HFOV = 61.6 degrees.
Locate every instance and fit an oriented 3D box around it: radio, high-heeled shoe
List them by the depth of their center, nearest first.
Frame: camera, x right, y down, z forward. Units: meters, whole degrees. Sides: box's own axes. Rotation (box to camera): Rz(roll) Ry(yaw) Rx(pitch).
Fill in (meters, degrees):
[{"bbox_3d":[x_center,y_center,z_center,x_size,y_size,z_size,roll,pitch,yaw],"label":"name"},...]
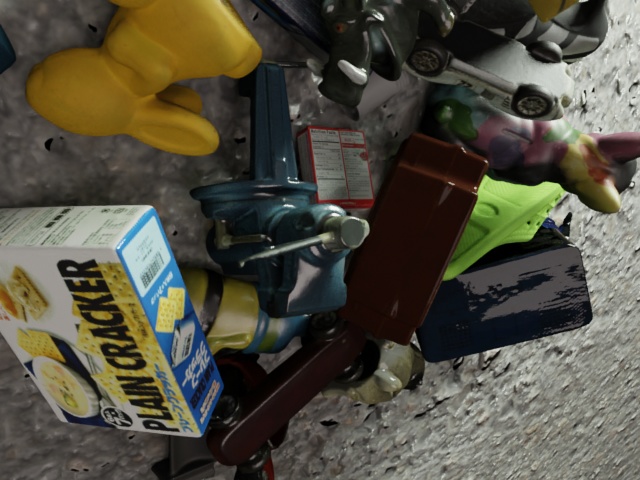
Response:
[{"bbox_3d":[0.232,-0.247,0.642,0.249,0.086,0.145,-10,161,-4],"label":"high-heeled shoe"},{"bbox_3d":[0.236,0.074,0.728,0.230,0.073,0.131,-15,110,4],"label":"radio"}]

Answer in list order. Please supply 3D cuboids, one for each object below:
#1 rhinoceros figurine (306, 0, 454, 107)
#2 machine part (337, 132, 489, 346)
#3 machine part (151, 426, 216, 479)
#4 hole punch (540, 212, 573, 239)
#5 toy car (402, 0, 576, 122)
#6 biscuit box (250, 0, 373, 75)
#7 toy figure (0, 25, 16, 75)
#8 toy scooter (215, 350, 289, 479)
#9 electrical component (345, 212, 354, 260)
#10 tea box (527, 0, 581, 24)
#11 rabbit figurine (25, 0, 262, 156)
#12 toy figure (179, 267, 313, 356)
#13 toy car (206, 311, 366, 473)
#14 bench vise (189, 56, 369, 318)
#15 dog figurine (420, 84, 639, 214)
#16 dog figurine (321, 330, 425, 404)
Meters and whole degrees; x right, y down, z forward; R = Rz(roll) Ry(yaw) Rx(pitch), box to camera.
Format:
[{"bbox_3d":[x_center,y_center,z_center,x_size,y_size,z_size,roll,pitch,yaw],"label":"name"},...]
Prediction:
[{"bbox_3d":[0.054,-0.204,0.448,0.112,0.073,0.190,9,106,-38],"label":"rhinoceros figurine"},{"bbox_3d":[0.093,-0.007,0.568,0.087,0.201,0.201,24,102,7],"label":"machine part"},{"bbox_3d":[-0.164,0.254,0.661,0.084,0.039,0.138,-5,119,-25],"label":"machine part"},{"bbox_3d":[0.320,0.018,0.821,0.116,0.092,0.142,-18,126,-60],"label":"hole punch"},{"bbox_3d":[0.166,-0.182,0.549,0.202,0.056,0.073,21,68,-5],"label":"toy car"},{"bbox_3d":[-0.022,-0.224,0.476,0.202,0.059,0.062,28,98,-40],"label":"biscuit box"},{"bbox_3d":[-0.293,-0.112,0.366,0.154,0.058,0.064,-27,98,-13],"label":"toy figure"},{"bbox_3d":[-0.080,0.205,0.650,0.075,0.135,0.183,-8,106,17],"label":"toy scooter"},{"bbox_3d":[-0.002,-0.002,0.590,0.045,0.102,0.078,34,117,-30],"label":"electrical component"},{"bbox_3d":[0.219,-0.310,0.512,0.068,0.098,0.169,-38,95,-12],"label":"tea box"},{"bbox_3d":[-0.144,-0.143,0.429,0.173,0.122,0.162,-34,139,6],"label":"rabbit figurine"},{"bbox_3d":[-0.088,0.078,0.586,0.180,0.082,0.089,6,85,-26],"label":"toy figure"},{"bbox_3d":[-0.033,0.152,0.566,0.202,0.053,0.089,-39,122,-22],"label":"toy car"},{"bbox_3d":[-0.045,-0.055,0.482,0.129,0.224,0.240,-3,89,-24],"label":"bench vise"},{"bbox_3d":[0.244,-0.108,0.607,0.191,0.219,0.108,15,103,-38],"label":"dog figurine"},{"bbox_3d":[0.097,0.165,0.698,0.190,0.172,0.121,32,107,-32],"label":"dog figurine"}]
